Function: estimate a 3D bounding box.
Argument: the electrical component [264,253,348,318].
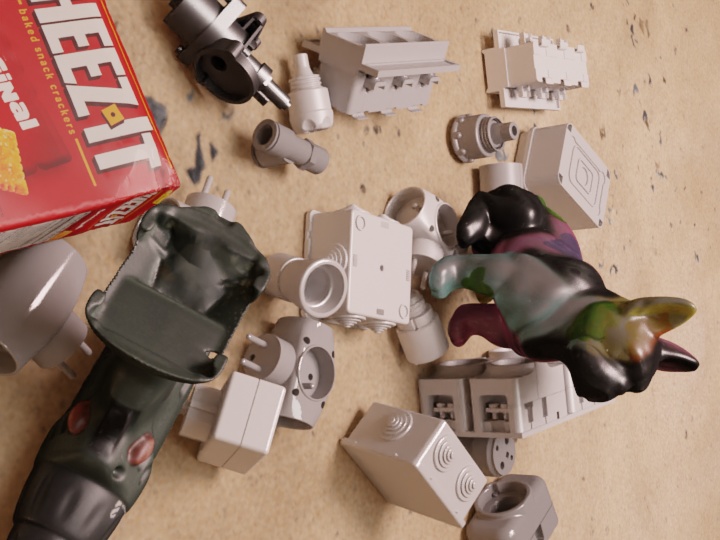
[{"bbox_3d":[-0.046,0.008,0.807,0.044,0.065,0.044,-9,105,-37],"label":"electrical component"}]

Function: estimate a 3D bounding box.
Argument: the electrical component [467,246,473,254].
[{"bbox_3d":[0.108,-0.028,1.033,0.035,0.035,0.061,34,58,-45],"label":"electrical component"}]

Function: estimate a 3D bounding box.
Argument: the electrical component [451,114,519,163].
[{"bbox_3d":[0.122,-0.130,1.040,0.048,0.062,0.048,8,80,-51],"label":"electrical component"}]

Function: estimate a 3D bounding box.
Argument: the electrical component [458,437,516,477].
[{"bbox_3d":[0.110,0.168,0.997,0.045,0.055,0.045,7,81,-52],"label":"electrical component"}]

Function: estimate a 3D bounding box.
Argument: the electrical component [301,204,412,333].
[{"bbox_3d":[0.000,0.000,0.880,0.100,0.048,0.099,14,75,-51],"label":"electrical component"}]

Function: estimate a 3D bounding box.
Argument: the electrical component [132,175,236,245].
[{"bbox_3d":[-0.110,-0.027,0.747,0.077,0.043,0.079,40,56,-42],"label":"electrical component"}]

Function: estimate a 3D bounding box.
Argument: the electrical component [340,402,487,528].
[{"bbox_3d":[0.046,0.158,0.883,0.048,0.100,0.099,-52,127,-25],"label":"electrical component"}]

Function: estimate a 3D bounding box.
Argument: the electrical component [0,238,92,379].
[{"bbox_3d":[-0.189,0.031,0.636,0.079,0.044,0.077,55,44,-32],"label":"electrical component"}]

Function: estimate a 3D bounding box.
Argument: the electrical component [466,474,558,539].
[{"bbox_3d":[0.146,0.242,1.036,0.095,0.054,0.059,-43,119,-45],"label":"electrical component"}]

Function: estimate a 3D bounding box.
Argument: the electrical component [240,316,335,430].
[{"bbox_3d":[-0.059,0.071,0.800,0.079,0.044,0.077,33,61,-45],"label":"electrical component"}]

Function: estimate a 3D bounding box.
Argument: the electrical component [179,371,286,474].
[{"bbox_3d":[-0.100,0.099,0.730,0.076,0.083,0.047,19,66,-9],"label":"electrical component"}]

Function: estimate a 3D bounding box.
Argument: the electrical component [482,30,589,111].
[{"bbox_3d":[0.189,-0.211,1.133,0.121,0.063,0.078,-8,92,-52],"label":"electrical component"}]

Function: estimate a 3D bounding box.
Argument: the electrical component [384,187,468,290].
[{"bbox_3d":[0.057,-0.021,0.956,0.077,0.044,0.079,43,48,-41],"label":"electrical component"}]

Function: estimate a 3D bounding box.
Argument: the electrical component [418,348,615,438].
[{"bbox_3d":[0.150,0.109,1.013,0.186,0.105,0.060,-7,92,-52],"label":"electrical component"}]

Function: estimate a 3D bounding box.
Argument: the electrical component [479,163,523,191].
[{"bbox_3d":[0.142,-0.064,1.073,0.043,0.043,0.081,1,85,-52],"label":"electrical component"}]

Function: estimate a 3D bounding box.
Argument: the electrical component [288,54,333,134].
[{"bbox_3d":[-0.042,-0.140,0.854,0.035,0.035,0.061,-14,94,-52],"label":"electrical component"}]

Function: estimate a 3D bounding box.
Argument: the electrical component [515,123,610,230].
[{"bbox_3d":[0.218,-0.098,1.163,0.113,0.057,0.078,38,58,-43],"label":"electrical component"}]

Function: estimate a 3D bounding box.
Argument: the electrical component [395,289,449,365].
[{"bbox_3d":[0.050,0.046,0.946,0.040,0.040,0.078,-43,119,-45],"label":"electrical component"}]

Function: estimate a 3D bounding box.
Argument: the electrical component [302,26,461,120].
[{"bbox_3d":[0.017,-0.167,0.902,0.121,0.079,0.063,-18,129,-51],"label":"electrical component"}]
